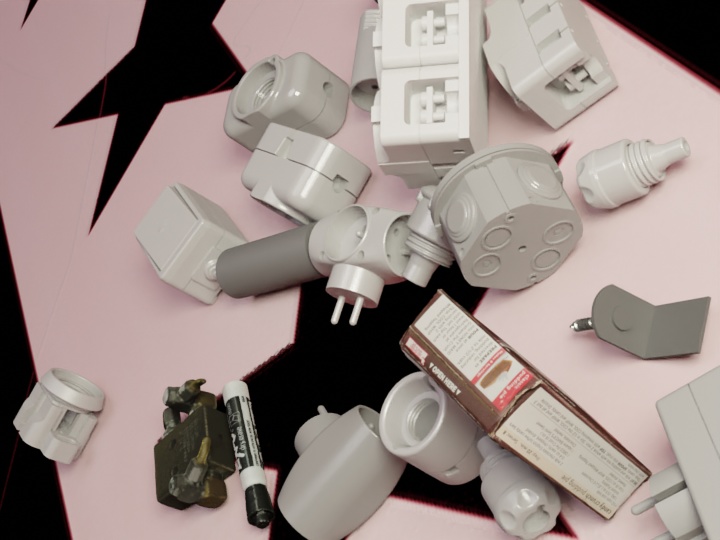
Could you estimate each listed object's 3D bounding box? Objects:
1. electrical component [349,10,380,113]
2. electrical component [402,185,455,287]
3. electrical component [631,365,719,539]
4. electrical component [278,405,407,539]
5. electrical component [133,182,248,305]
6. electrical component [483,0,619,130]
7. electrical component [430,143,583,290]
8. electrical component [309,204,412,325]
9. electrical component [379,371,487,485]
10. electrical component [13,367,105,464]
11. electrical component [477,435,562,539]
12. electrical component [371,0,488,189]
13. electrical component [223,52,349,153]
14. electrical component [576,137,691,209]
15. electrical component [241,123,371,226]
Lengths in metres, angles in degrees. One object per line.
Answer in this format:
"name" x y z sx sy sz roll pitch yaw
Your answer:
"electrical component" 0.018 -0.164 0.816 0.043 0.043 0.081 -19 52 40
"electrical component" 0.048 -0.020 0.686 0.048 0.048 0.062 37 102 52
"electrical component" 0.156 0.100 0.481 0.076 0.047 0.083 -37 43 26
"electrical component" -0.016 0.115 0.666 0.077 0.043 0.079 -50 38 10
"electrical component" -0.138 -0.021 0.878 0.061 0.061 0.096 -53 38 8
"electrical component" 0.117 -0.140 0.684 0.056 0.050 0.089 -36 43 27
"electrical component" 0.085 -0.030 0.623 0.080 0.080 0.051 -40 47 23
"electrical component" 0.000 0.000 0.725 0.077 0.044 0.079 0 66 48
"electrical component" 0.044 0.089 0.613 0.055 0.047 0.055 -27 47 34
"electrical component" -0.254 0.120 0.916 0.078 0.058 0.057 33 95 53
"electrical component" 0.080 0.111 0.570 0.035 0.035 0.061 -49 36 13
"electrical component" 0.045 -0.136 0.690 0.062 0.089 0.150 -2 75 14
"electrical component" -0.064 -0.133 0.873 0.095 0.059 0.053 -19 53 40
"electrical component" 0.154 -0.058 0.601 0.061 0.035 0.035 -22 51 35
"electrical component" -0.044 -0.068 0.812 0.095 0.054 0.059 25 85 52
